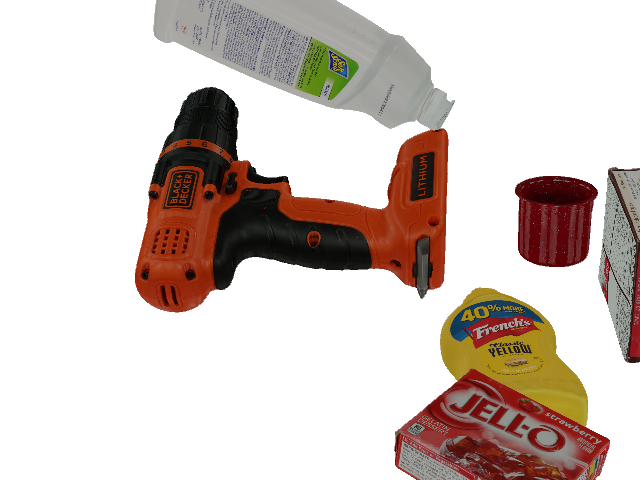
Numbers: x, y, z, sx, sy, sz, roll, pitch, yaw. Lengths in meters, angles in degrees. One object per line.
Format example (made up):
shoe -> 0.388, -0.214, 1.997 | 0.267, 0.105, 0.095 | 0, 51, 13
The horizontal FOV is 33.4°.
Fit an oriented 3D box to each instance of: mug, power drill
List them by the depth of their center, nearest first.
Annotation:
power drill -> -0.014, -0.032, 0.670 | 0.188, 0.184, 0.057 | 0, -42, 7
mug -> 0.280, -0.025, 1.244 | 0.093, 0.081, 0.117 | 20, 33, 41

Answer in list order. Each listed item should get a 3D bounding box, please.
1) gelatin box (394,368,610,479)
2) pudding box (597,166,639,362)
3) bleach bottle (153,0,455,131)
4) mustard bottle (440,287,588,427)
gelatin box -> 0.095, 0.112, 0.565 | 0.089, 0.030, 0.073 | 27, 39, 32
pudding box -> 0.212, 0.013, 0.700 | 0.039, 0.090, 0.113 | -1, 28, 4
bleach bottle -> -0.011, -0.154, 0.866 | 0.251, 0.068, 0.103 | 29, -35, 5
mustard bottle -> 0.150, 0.093, 0.887 | 0.096, 0.058, 0.191 | -7, 27, 0
